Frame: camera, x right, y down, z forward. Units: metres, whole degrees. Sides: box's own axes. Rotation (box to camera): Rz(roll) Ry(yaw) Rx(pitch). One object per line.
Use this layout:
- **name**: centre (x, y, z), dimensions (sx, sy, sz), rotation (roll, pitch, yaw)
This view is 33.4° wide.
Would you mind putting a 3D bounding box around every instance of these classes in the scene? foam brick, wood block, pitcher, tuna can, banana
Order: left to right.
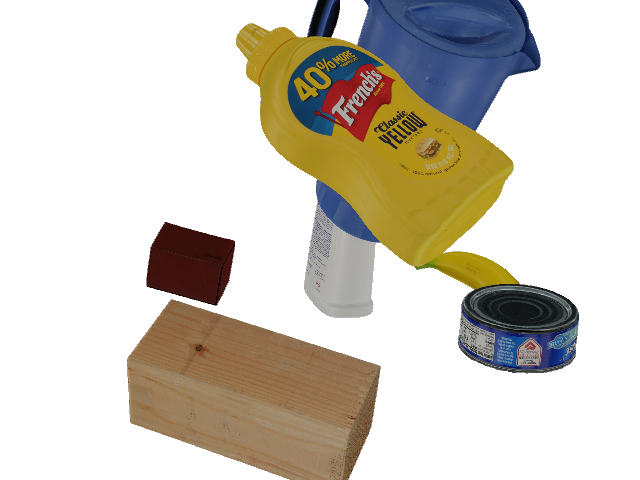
- **foam brick**: centre (-0.133, 0.024, 1.092), dimensions (0.078, 0.051, 0.053), rotation (16, 32, 4)
- **wood block**: centre (-0.060, 0.139, 0.962), dimensions (0.206, 0.090, 0.090), rotation (17, 41, 14)
- **pitcher**: centre (0.067, -0.118, 0.933), dimensions (0.144, 0.149, 0.243), rotation (-12, -36, -30)
- **banana**: centre (0.177, 0.060, 1.116), dimensions (0.069, 0.037, 0.198), rotation (-36, 39, -8)
- **tuna can**: centre (0.144, 0.062, 0.778), dimensions (0.086, 0.034, 0.086), rotation (1, 21, -1)

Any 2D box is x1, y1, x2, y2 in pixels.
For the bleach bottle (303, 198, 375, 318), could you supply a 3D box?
- **bleach bottle**: centre (0.033, -0.043, 1.241), dimensions (0.068, 0.251, 0.103), rotation (-2, 22, -23)

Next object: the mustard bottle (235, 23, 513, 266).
- **mustard bottle**: centre (0.020, -0.074, 0.667), dimensions (0.096, 0.192, 0.058), rotation (-39, -19, -31)
